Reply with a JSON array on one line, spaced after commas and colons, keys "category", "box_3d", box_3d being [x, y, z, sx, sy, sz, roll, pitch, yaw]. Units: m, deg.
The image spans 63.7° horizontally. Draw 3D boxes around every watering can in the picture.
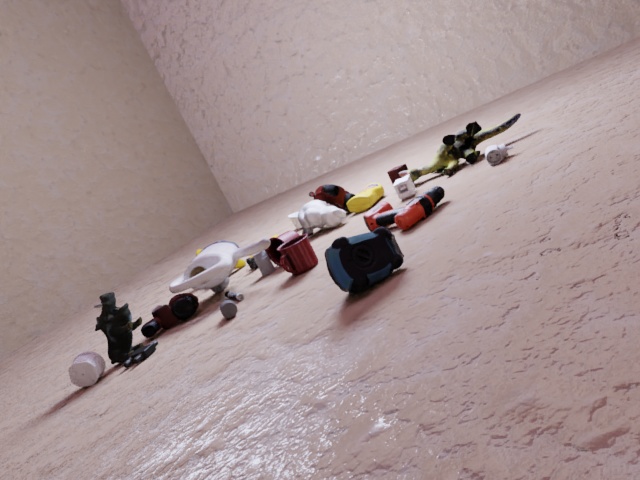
[{"category": "watering can", "box_3d": [-0.285, 0.062, 1.530, 0.346, 0.103, 0.227, -26, 12, 8]}]

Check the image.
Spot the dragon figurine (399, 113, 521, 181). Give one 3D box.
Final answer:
[{"category": "dragon figurine", "box_3d": [0.455, -0.299, 1.723, 0.412, 0.122, 0.242, -26, 3, -8]}]

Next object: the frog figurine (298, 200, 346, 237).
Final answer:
[{"category": "frog figurine", "box_3d": [0.005, -0.087, 1.730, 0.138, 0.124, 0.157, -11, -12, -34]}]
